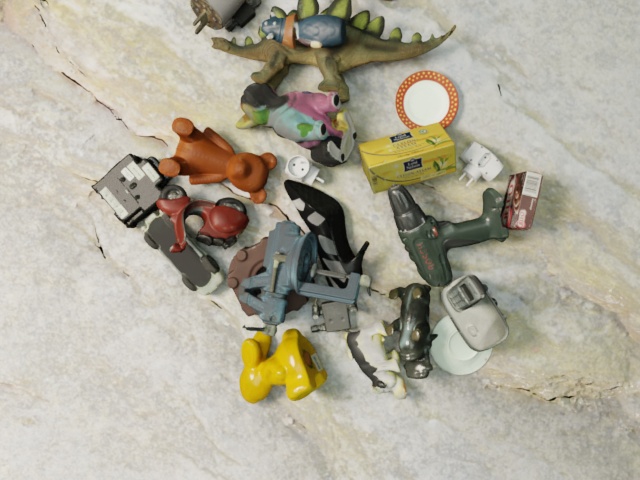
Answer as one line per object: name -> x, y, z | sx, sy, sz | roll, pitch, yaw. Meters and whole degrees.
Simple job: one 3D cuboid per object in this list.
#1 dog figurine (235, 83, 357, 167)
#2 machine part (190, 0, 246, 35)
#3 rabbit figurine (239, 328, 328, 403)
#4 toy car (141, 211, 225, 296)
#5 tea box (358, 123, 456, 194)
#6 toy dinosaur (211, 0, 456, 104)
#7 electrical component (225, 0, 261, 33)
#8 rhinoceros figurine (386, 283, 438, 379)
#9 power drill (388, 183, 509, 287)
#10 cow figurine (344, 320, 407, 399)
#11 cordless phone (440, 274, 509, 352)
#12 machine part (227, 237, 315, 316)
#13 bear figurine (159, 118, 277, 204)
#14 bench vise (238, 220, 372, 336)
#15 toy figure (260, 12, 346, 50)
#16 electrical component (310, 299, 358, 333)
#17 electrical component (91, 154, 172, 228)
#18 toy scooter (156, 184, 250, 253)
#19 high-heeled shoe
dog figurine -> -0.056, -0.232, 1.060 | 0.219, 0.191, 0.108 | 14, 72, 28
machine part -> -0.171, -0.491, 1.036 | 0.079, 0.079, 0.243 | 35, 75, -1
rabbit figurine -> -0.097, 0.260, 1.072 | 0.173, 0.122, 0.162 | -32, 89, 20
toy car -> -0.279, 0.025, 1.092 | 0.073, 0.056, 0.201 | -42, 89, 8
tea box -> 0.170, -0.161, 1.052 | 0.170, 0.098, 0.068 | -17, 130, 0
toy dinosaur -> 0.023, -0.377, 1.051 | 0.472, 0.105, 0.198 | 7, 91, 0
electrical component -> -0.166, -0.468, 1.090 | 0.094, 0.021, 0.063 | -41, 90, 2
rhinoceros figurine -> 0.187, 0.179, 1.071 | 0.073, 0.112, 0.190 | -7, 76, 31
power drill -> 0.255, -0.033, 1.052 | 0.207, 0.086, 0.231 | -22, 109, -8
cow figurine -> 0.114, 0.252, 1.088 | 0.098, 0.068, 0.167 | -20, 88, 7
cordless phone -> 0.305, 0.131, 1.016 | 0.089, 0.184, 0.146 | -28, 75, -3
machine part -> -0.099, 0.078, 1.091 | 0.179, 0.056, 0.179 | 0, 92, -1
bear figurine -> -0.192, -0.148, 1.051 | 0.196, 0.132, 0.120 | 22, 93, 6
bench vise -> -0.026, 0.080, 0.997 | 0.241, 0.128, 0.223 | 9, 73, 15
toy figure -> -0.031, -0.379, 0.981 | 0.155, 0.064, 0.057 | 6, 137, 13
electrical component -> 0.028, 0.149, 1.096 | 0.102, 0.045, 0.078 | -5, 91, 5
electrical component -> -0.370, -0.106, 1.086 | 0.134, 0.058, 0.115 | -38, 93, 1
toy scooter -> -0.230, -0.027, 1.044 | 0.184, 0.075, 0.135 | 14, 59, -19
high-heeled shoe -> -0.002, -0.003, 1.096 | 0.249, 0.086, 0.145 | 42, 123, 16
